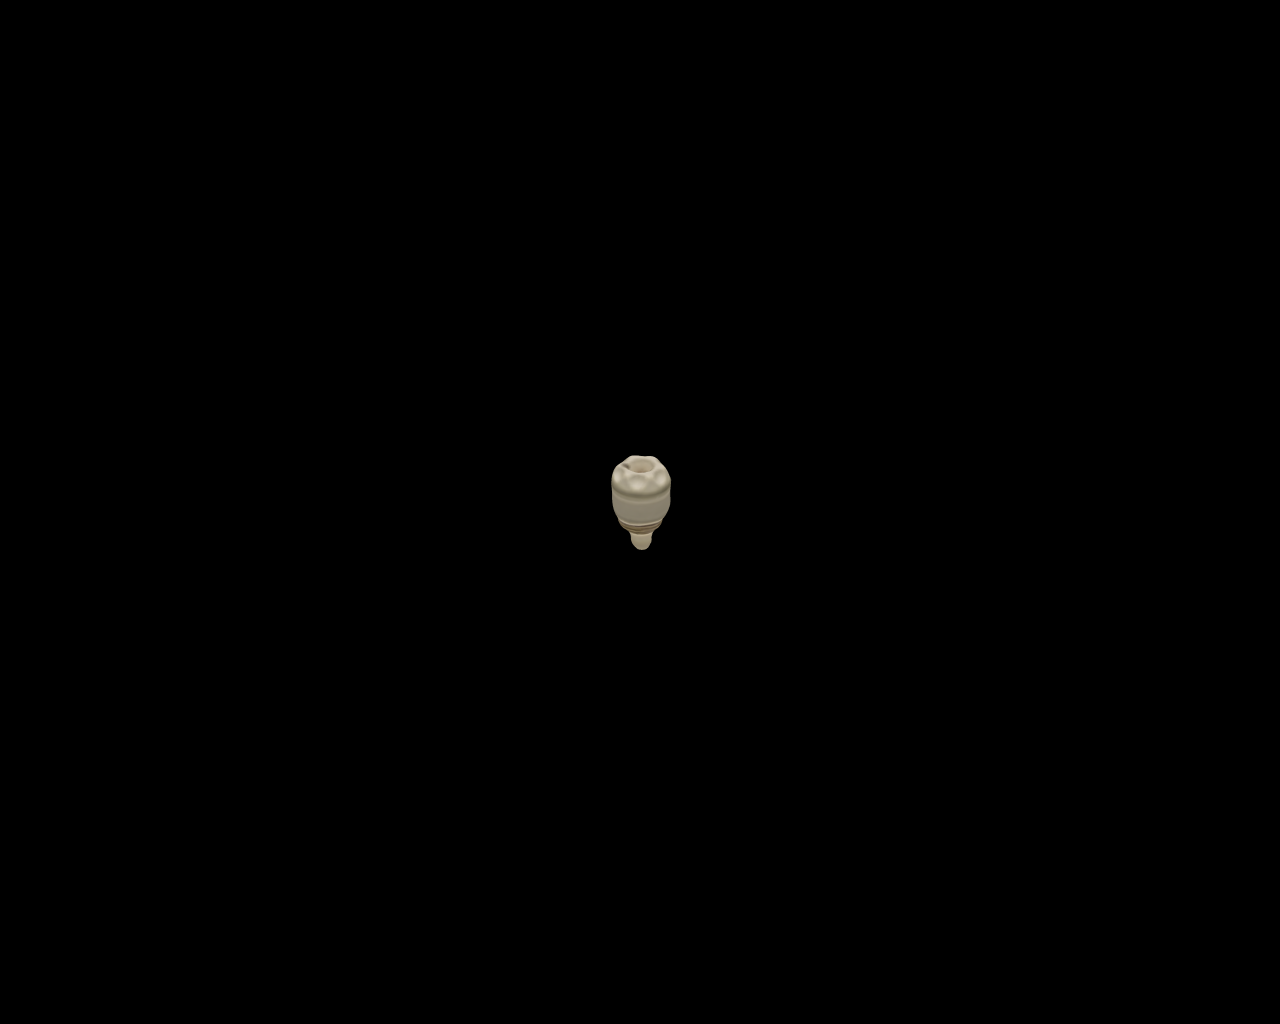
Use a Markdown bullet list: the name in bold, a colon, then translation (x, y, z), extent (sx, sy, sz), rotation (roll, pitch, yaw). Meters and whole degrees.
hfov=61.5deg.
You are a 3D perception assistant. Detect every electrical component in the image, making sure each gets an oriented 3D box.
- **electrical component**: translation (0.001, -0.003, 0.650), extent (0.035, 0.061, 0.035), rotation (0, 33, 0)
